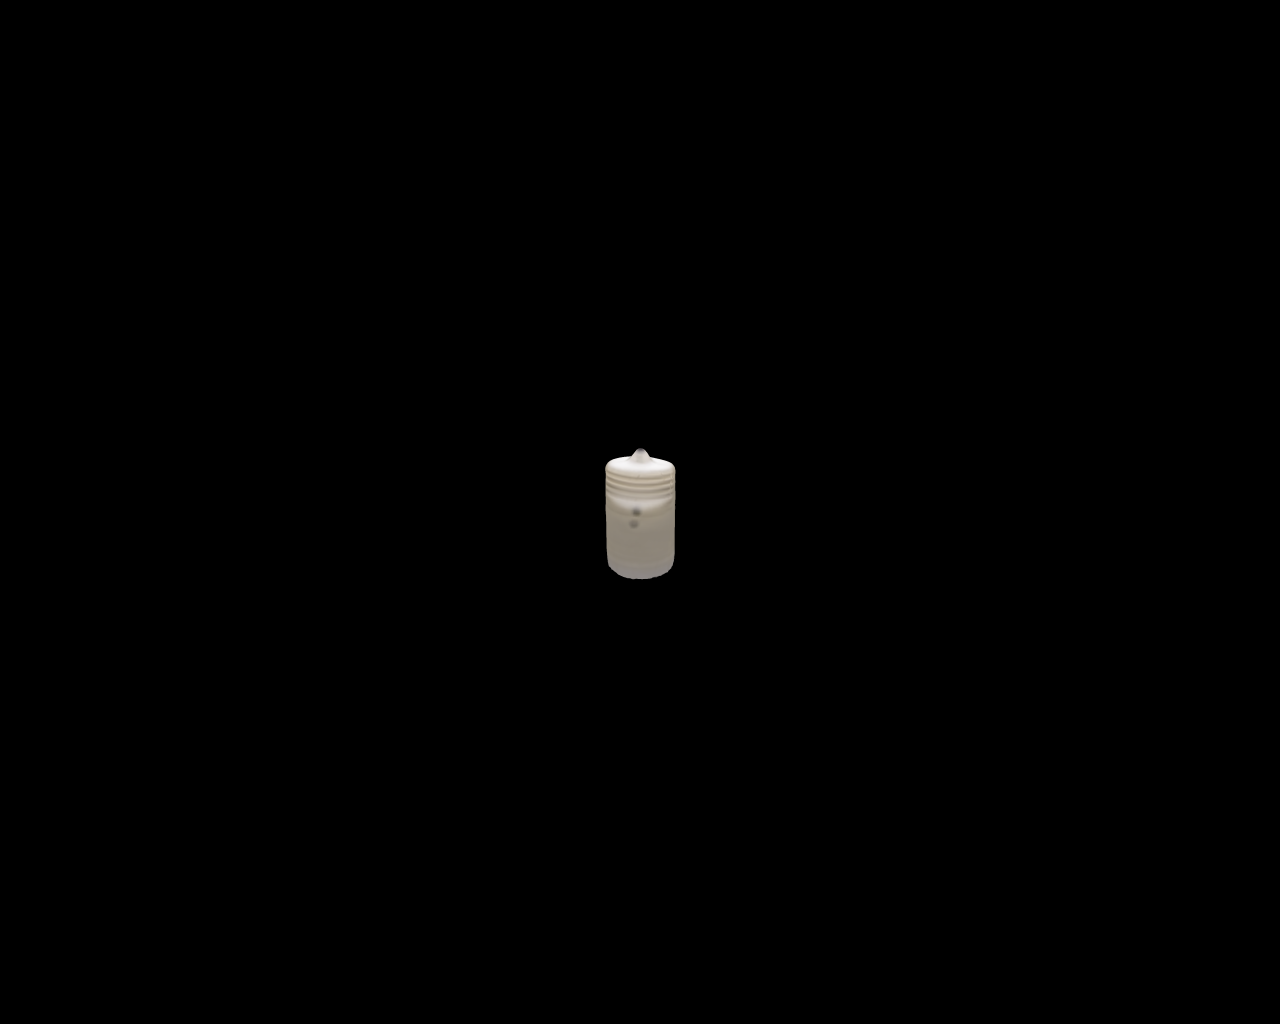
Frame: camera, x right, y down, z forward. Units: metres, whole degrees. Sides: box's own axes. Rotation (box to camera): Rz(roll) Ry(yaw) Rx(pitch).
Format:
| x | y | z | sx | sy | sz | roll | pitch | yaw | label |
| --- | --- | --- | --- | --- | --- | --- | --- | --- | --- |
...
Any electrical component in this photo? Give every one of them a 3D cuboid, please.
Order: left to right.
| x | y | z | sx | sy | sz | roll | pitch | yaw | label |
| --- | --- | --- | --- | --- | --- | --- | --- | --- | --- |
| 0.001 | -0.003 | 0.650 | 0.043 | 0.080 | 0.043 | 0 | 26 | 0 | electrical component |
